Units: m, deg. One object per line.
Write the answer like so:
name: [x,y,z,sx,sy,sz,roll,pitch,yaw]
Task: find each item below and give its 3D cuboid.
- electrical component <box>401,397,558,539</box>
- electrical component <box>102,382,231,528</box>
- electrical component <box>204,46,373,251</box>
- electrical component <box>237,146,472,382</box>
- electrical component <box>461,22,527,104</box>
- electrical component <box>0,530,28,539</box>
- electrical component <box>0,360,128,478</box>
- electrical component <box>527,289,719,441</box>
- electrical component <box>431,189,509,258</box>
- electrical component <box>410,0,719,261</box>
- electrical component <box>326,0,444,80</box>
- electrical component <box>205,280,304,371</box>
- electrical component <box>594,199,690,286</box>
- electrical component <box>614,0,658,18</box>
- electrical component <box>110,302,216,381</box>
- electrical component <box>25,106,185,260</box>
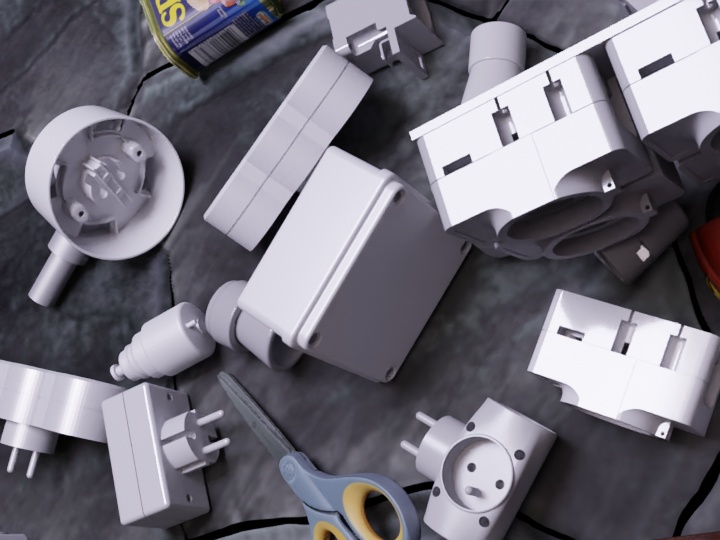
electrical component: [0.058,0.107,0.601,0.079,0.044,0.077,27,89,32]
electrical component: [-0.116,0.113,0.688,0.076,0.047,0.083,-24,65,19]
electrical component: [-0.033,-0.068,0.697,0.074,0.052,0.138,35,102,-9]
electrical component: [0.000,0.000,0.627,0.056,0.109,0.108,31,90,34]
electrical component: [0.083,-0.118,0.659,0.044,0.044,0.065,-4,69,27]
electrical component: [-0.263,0.219,0.704,0.048,0.100,0.099,-26,64,33]
electrical component: [-0.226,0.106,0.745,0.138,0.052,0.073,7,78,29]
electrical component: [0.141,0.053,0.570,0.089,0.050,0.055,18,83,31]
electrical component: [0.097,-0.053,0.621,0.095,0.059,0.053,-36,62,14]
electrical component: [0.134,-0.066,0.497,0.186,0.105,0.060,-25,70,26]
electrical component: [0.014,-0.162,0.708,0.064,0.042,0.081,-23,65,24]
electrical component: [-0.065,0.034,0.687,0.055,0.045,0.045,22,86,31]
electrical component: [0.146,-0.027,0.591,0.047,0.055,0.055,-42,60,6]
electrical component: [0.195,-0.133,0.583,0.057,0.078,0.113,-43,60,13]
electrical component: [-0.133,0.053,0.720,0.078,0.040,0.040,-28,64,18]
electrical component: [-0.178,-0.063,0.748,0.064,0.099,0.099,30,90,37]
